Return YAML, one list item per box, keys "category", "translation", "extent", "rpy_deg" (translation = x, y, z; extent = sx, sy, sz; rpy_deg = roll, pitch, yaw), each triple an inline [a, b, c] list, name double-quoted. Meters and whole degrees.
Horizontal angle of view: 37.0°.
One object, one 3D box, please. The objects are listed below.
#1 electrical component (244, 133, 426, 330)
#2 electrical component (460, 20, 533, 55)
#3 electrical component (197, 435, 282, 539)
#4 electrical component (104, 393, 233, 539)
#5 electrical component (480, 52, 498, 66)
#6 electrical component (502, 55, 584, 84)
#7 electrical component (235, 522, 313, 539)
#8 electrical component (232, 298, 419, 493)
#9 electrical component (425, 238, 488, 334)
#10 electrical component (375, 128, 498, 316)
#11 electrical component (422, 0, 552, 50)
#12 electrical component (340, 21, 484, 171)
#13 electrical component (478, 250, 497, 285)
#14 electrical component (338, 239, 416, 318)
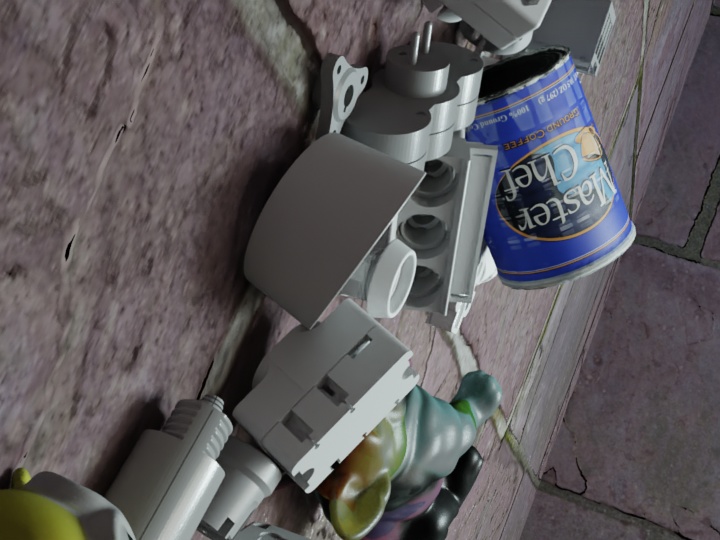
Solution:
- category: "electrical component"
  translation: [-0.012, -0.019, 0.550]
  extent: [0.099, 0.064, 0.099]
  rpy_deg: [-54, 167, -19]
- category: "electrical component"
  translation: [0.094, -0.181, 0.753]
  extent: [0.079, 0.043, 0.077]
  rpy_deg: [-61, 160, -28]
- category: "electrical component"
  translation: [-0.071, 0.118, 0.574]
  extent: [0.046, 0.040, 0.040]
  rpy_deg: [-55, 157, -26]
- category: "electrical component"
  translation: [-0.086, 0.093, 0.492]
  extent: [0.043, 0.043, 0.081]
  rpy_deg: [80, 33, -57]
- category: "electrical component"
  translation: [0.109, -0.116, 0.858]
  extent: [0.100, 0.048, 0.099]
  rpy_deg: [19, 90, -72]
- category: "electrical component"
  translation: [0.158, -0.177, 0.917]
  extent: [0.081, 0.064, 0.042]
  rpy_deg: [23, 85, -72]
- category: "electrical component"
  translation: [-0.035, 0.205, 0.649]
  extent: [0.078, 0.113, 0.057]
  rpy_deg: [-12, 117, -70]
- category: "electrical component"
  translation: [-0.020, 0.066, 0.587]
  extent: [0.089, 0.056, 0.050]
  rpy_deg: [-44, 155, -13]
- category: "electrical component"
  translation: [0.057, 0.002, 0.808]
  extent: [0.058, 0.057, 0.078]
  rpy_deg: [31, 79, -72]
- category: "electrical component"
  translation: [0.042, -0.038, 0.704]
  extent: [0.063, 0.079, 0.121]
  rpy_deg: [-85, 180, -52]
- category: "electrical component"
  translation: [0.059, -0.168, 0.625]
  extent: [0.076, 0.083, 0.047]
  rpy_deg: [-22, -142, 60]
- category: "electrical component"
  translation: [0.032, -0.107, 0.625]
  extent: [0.138, 0.052, 0.073]
  rpy_deg: [-49, 153, -50]
- category: "electrical component"
  translation: [0.090, -0.005, 0.925]
  extent: [0.062, 0.048, 0.048]
  rpy_deg: [-28, 135, -56]
- category: "electrical component"
  translation: [0.000, 0.000, 0.634]
  extent: [0.066, 0.055, 0.048]
  rpy_deg: [14, 95, -73]
